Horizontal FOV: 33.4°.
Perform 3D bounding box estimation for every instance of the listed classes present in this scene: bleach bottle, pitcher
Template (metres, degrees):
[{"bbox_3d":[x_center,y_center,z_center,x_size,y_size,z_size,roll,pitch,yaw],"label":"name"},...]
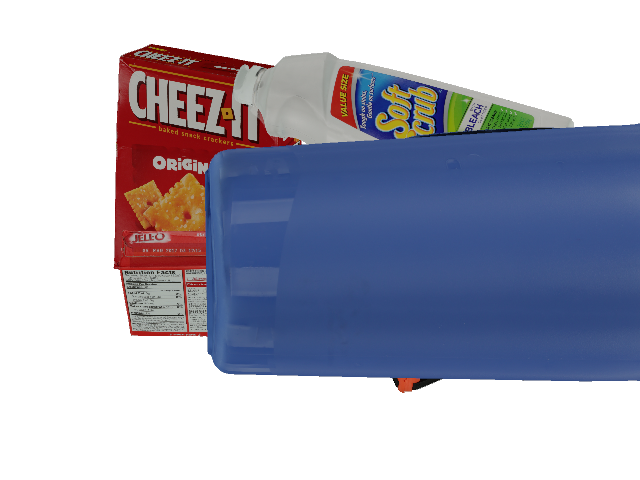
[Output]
[{"bbox_3d":[0.051,-0.077,0.789,0.251,0.102,0.068,18,-27,13],"label":"bleach bottle"},{"bbox_3d":[0.065,0.002,0.532,0.242,0.145,0.149,-1,-6,-6],"label":"pitcher"}]

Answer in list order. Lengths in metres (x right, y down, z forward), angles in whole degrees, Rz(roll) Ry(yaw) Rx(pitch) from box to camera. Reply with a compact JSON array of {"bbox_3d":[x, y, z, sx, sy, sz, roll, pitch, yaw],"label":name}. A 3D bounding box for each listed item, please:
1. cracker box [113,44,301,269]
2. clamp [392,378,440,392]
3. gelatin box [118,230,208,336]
[{"bbox_3d":[-0.107,-0.062,1.002,0.164,0.214,0.072,13,24,16],"label":"cracker box"},{"bbox_3d":[0.103,0.073,1.003,0.165,0.036,0.209,15,31,25],"label":"clamp"},{"bbox_3d":[-0.087,0.028,0.675,0.073,0.030,0.089,0,-35,-4],"label":"gelatin box"}]
